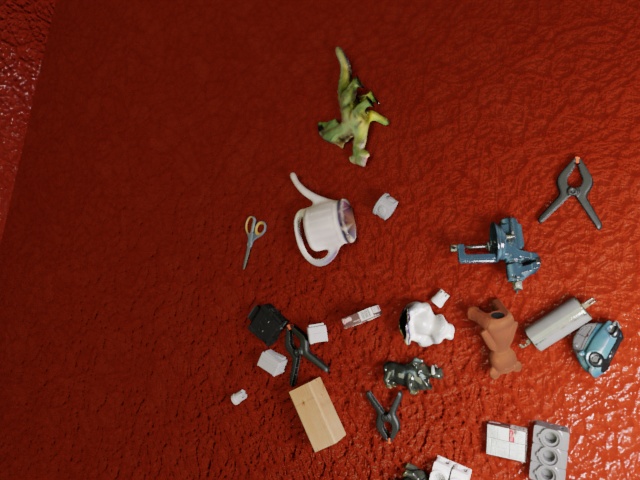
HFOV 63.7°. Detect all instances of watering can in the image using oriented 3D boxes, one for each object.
[{"bbox_3d":[0.005,-0.089,1.762,0.223,0.104,0.350,-14,80,22],"label":"watering can"}]

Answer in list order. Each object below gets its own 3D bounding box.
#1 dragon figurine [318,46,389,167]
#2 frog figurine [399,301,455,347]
[{"bbox_3d":[0.081,-0.434,1.762,0.240,0.122,0.415,-36,70,27],"label":"dragon figurine"},{"bbox_3d":[0.332,0.261,1.602,0.159,0.121,0.139,1,77,-11],"label":"frog figurine"}]
